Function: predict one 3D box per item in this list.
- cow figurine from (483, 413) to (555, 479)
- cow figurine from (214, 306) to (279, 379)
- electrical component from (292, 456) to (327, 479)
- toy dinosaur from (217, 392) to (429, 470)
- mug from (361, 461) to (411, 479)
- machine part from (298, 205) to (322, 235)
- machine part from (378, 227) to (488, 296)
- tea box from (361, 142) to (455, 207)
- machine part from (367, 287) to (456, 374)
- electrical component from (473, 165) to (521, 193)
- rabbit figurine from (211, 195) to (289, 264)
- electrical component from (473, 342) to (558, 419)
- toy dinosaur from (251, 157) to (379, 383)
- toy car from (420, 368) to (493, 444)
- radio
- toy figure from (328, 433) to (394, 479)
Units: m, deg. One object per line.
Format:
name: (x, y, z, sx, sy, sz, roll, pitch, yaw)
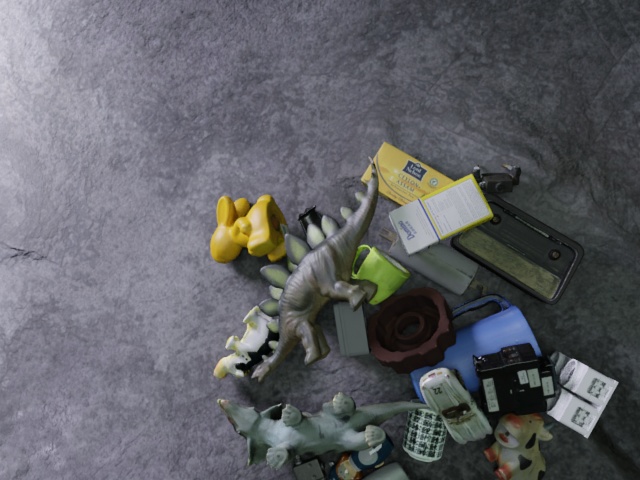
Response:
cow figurine: (0.374, 0.385, 0.996, 0.127, 0.086, 0.194, -36, 126, -8)
cow figurine: (-0.147, 0.231, 1.125, 0.098, 0.068, 0.167, 33, 92, 2)
electrical component: (-0.020, 0.475, 1.110, 0.063, 0.021, 0.094, -25, 81, 7)
toy dinosaur: (0.003, 0.370, 1.058, 0.405, 0.192, 0.131, -1, 74, -7)
mug: (0.129, 0.490, 1.052, 0.107, 0.109, 0.081, -37, 90, -8)
machine part: (-0.002, -0.003, 1.134, 0.084, 0.039, 0.139, -25, 85, 10)
machine part: (0.228, 0.039, 1.081, 0.243, 0.079, 0.079, 29, 90, 9)
tea box: (0.180, -0.114, 1.102, 0.170, 0.068, 0.098, 30, 91, 9)
machine part: (0.177, 0.174, 1.039, 0.179, 0.179, 0.056, -31, 124, 4)
electrical component: (0.352, -0.126, 1.083, 0.102, 0.078, 0.045, 1, 110, 13)
rabbit figurine: (-0.163, -0.016, 1.122, 0.173, 0.122, 0.162, -26, 80, 24)
electrical component: (0.345, 0.247, 0.944, 0.134, 0.058, 0.114, -12, 112, 9)
toy dinosaur: (0.005, 0.066, 1.019, 0.199, 0.105, 0.471, 37, 89, 14)
toy car: (0.250, 0.306, 0.977, 0.073, 0.056, 0.201, -28, 117, 17)
radio: (0.388, 0.015, 1.063, 0.230, 0.073, 0.131, 33, 91, 8)
toy figure: (0.077, 0.443, 1.085, 0.154, 0.057, 0.064, -39, 49, 5)
